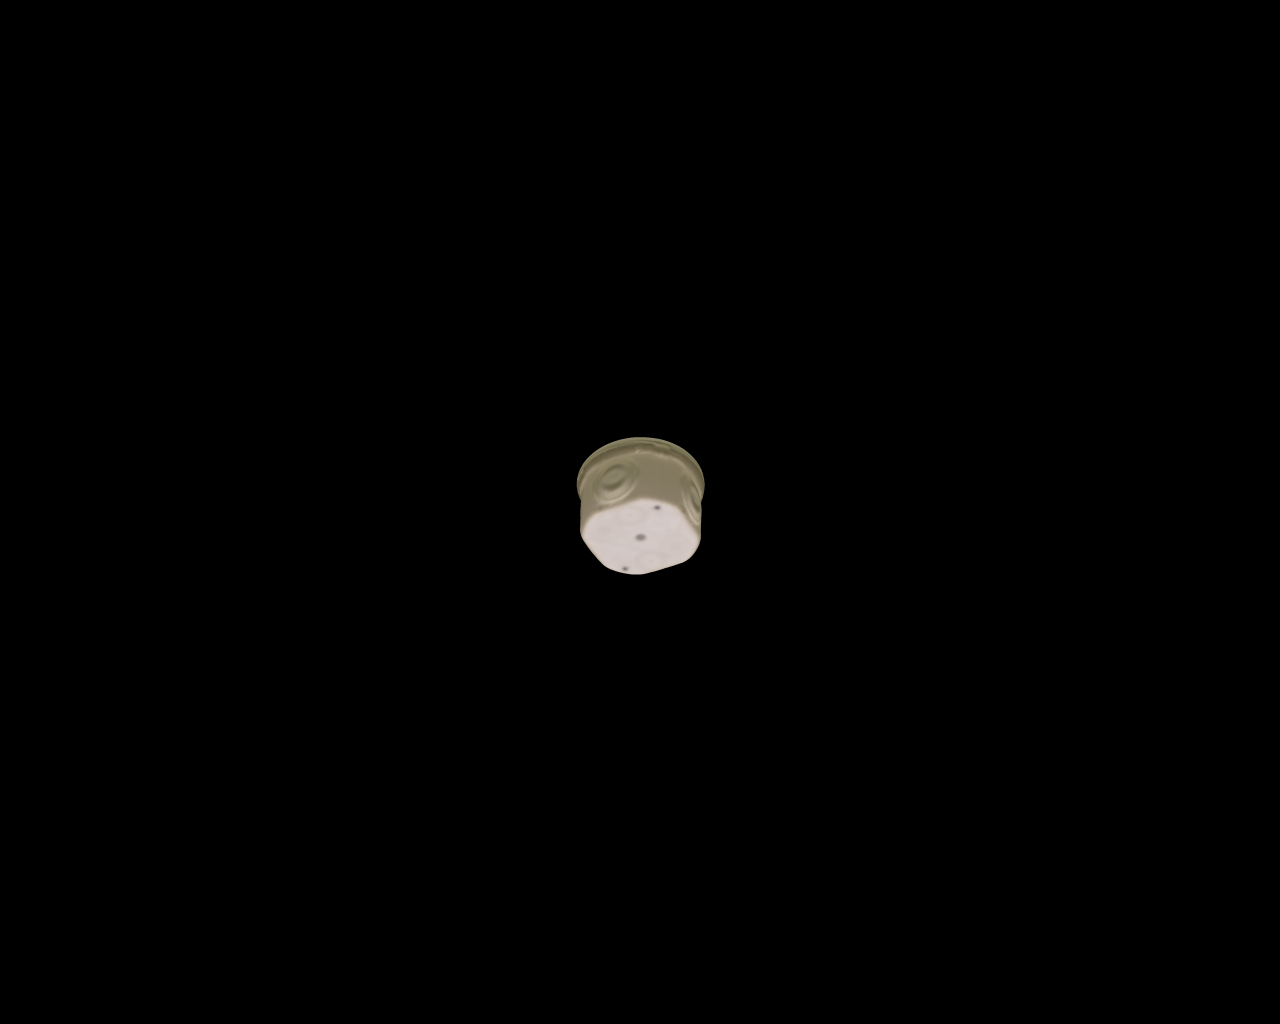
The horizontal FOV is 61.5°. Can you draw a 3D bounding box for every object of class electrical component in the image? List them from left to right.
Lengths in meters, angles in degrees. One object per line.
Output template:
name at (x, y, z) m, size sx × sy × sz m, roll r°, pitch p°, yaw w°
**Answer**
electrical component at (0.001, -0.003, 0.650) m, size 0.080 × 0.051 × 0.080 m, roll 0°, pitch -43°, yaw 0°
